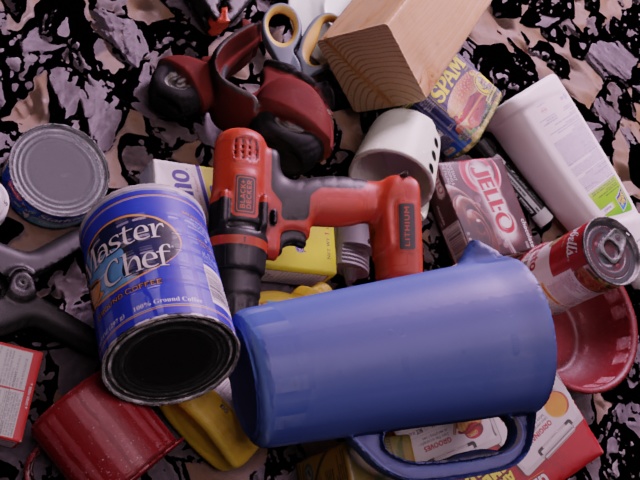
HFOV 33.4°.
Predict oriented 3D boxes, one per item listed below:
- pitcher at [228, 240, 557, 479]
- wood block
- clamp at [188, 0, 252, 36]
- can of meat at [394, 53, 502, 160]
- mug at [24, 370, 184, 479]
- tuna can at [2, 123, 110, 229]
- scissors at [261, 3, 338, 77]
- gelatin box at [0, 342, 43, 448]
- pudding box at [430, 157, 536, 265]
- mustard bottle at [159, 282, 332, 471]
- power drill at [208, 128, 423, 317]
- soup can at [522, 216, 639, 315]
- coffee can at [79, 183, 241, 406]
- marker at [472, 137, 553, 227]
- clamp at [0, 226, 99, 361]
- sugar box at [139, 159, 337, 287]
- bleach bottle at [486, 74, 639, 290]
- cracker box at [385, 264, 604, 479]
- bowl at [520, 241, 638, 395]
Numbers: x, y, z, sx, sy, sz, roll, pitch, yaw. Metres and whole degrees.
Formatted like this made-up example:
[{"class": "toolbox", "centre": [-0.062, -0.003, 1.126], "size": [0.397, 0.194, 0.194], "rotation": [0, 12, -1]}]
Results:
[{"class": "pitcher", "centre": [0.056, 0.102, 0.845], "size": [0.242, 0.145, 0.149], "rotation": [-8, 34, -18]}, {"class": "wood block", "centre": [0.095, -0.232, 1.103], "size": [0.090, 0.090, 0.205], "rotation": [59, 46, -28]}, {"class": "clamp", "centre": [-0.113, -0.304, 1.073], "size": [0.164, 0.036, 0.210], "rotation": [14, 62, -22]}, {"class": "can of meat", "centre": [0.137, -0.147, 1.134], "size": [0.084, 0.058, 0.102], "rotation": [40, 56, -11]}, {"class": "mug", "centre": [-0.174, 0.158, 0.815], "size": [0.117, 0.093, 0.081], "rotation": [-40, 85, 1]}, {"class": "tuna can", "centre": [-0.224, -0.053, 0.903], "size": [0.086, 0.034, 0.086], "rotation": [12, 64, -25]}, {"class": "scissors", "centre": [-0.043, -0.159, 1.060], "size": [0.096, 0.016, 0.201], "rotation": [32, 66, 0]}, {"class": "gelatin box", "centre": [-0.264, 0.112, 0.812], "size": [0.089, 0.030, 0.073], "rotation": [18, 63, -22]}, {"class": "pudding box", "centre": [0.165, -0.028, 1.107], "size": [0.089, 0.039, 0.113], "rotation": [-9, 74, -32]}, {"class": "mustard bottle", "centre": [-0.049, 0.100, 0.920], "size": [0.096, 0.058, 0.191], "rotation": [48, 55, -6]}, {"class": "power drill", "centre": [-0.006, 0.001, 0.915], "size": [0.187, 0.057, 0.184], "rotation": [7, 72, -19]}, {"class": "soup can", "centre": [0.246, 0.027, 1.021], "size": [0.068, 0.102, 0.068], "rotation": [11, 65, -25]}, {"class": "coffee can", "centre": [-0.125, 0.040, 0.817], "size": [0.102, 0.103, 0.140], "rotation": [7, 42, -27]}, {"class": "marker", "centre": [0.207, -0.065, 1.160], "size": [0.121, 0.020, 0.020], "rotation": [49, 55, -2]}, {"class": "clamp", "centre": [-0.238, 0.030, 0.857], "size": [0.171, 0.039, 0.120], "rotation": [13, 56, -32]}, {"class": "sugar box", "centre": [-0.073, -0.014, 0.964], "size": [0.176, 0.048, 0.093], "rotation": [7, 66, -28]}, {"class": "bleach bottle", "centre": [0.285, -0.054, 1.174], "size": [0.102, 0.068, 0.251], "rotation": [-32, 89, -34]}, {"class": "cracker box", "centre": [0.127, 0.143, 0.971], "size": [0.164, 0.072, 0.214], "rotation": [-29, 85, -16]}, {"class": "bowl", "centre": [0.246, 0.085, 1.094], "size": [0.161, 0.055, 0.162], "rotation": [12, 64, -25]}]
